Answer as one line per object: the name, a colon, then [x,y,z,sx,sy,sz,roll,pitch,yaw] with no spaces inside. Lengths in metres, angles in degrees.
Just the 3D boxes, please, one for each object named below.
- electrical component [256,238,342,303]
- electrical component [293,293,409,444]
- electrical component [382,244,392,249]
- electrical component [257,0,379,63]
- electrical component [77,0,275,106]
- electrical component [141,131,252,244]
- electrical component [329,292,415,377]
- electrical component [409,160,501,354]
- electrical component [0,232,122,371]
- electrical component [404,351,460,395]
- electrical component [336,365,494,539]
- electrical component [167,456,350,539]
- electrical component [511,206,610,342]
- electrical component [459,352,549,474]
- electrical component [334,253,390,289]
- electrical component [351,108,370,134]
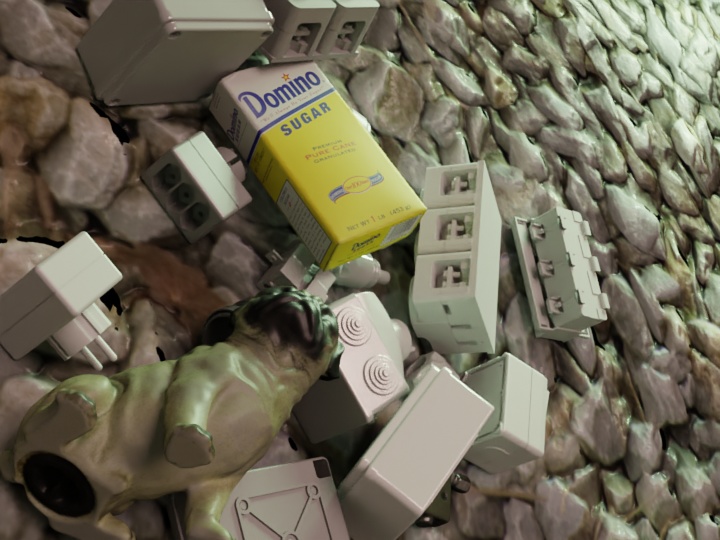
electrical component: [-0.044,0.003,0.856,0.066,0.048,0.055,46,50,-14]
electrical component: [-0.019,0.073,0.801,0.048,0.100,0.099,-28,88,-36]
electrical component: [0.017,-0.052,0.945,0.066,0.048,0.055,-43,101,-27]
electrical component: [-0.083,-0.257,0.907,0.105,0.060,0.186,-17,56,-48]
electrical component: [-0.141,-0.178,0.821,0.109,0.109,0.056,-14,75,-47]
electrical component: [-0.115,-0.071,0.829,0.065,0.047,0.077,54,42,-6]
electrical component: [0.015,0.060,0.882,0.079,0.043,0.077,-5,70,-45]
electrical component: [0.085,-0.011,0.958,0.089,0.062,0.150,65,27,-49]
electrical component: [-0.183,0.031,0.677,0.075,0.083,0.047,52,42,-9]
electrical component: [0.067,0.103,0.907,0.062,0.043,0.043,49,42,-12]
electrical component: [0.034,0.140,0.785,0.056,0.108,0.108,38,56,6]
electrical component: [-0.062,0.189,0.721,0.109,0.056,0.108,-1,68,-44]
electrical component: [0.202,0.003,1.080,0.079,0.063,0.121,12,59,-40]
electrical component: [0.125,0.121,0.939,0.061,0.062,0.096,32,48,-27]
electrical component: [0.000,0.000,0.909,0.061,0.035,0.035,18,56,-39]
electrical component: [-0.025,-0.128,0.952,0.055,0.045,0.045,33,48,-27]
